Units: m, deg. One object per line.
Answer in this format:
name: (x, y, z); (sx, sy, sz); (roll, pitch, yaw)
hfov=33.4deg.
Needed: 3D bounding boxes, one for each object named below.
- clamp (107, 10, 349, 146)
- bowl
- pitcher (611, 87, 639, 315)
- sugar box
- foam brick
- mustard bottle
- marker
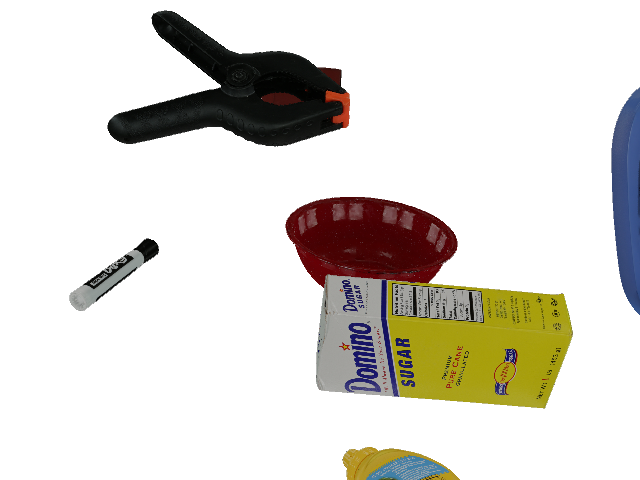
clamp: (-0.063, -0.117, 0.781); (0.171, 0.120, 0.039); (5, -26, 0)
bowl: (0.046, 0.015, 1.006); (0.162, 0.055, 0.162); (4, 25, -2)
pitcher: (0.245, 0.001, 0.610); (0.149, 0.243, 0.144); (0, 22, 17)
sugar box: (0.087, 0.076, 0.785); (0.176, 0.048, 0.093); (2, -45, -2)
foam brick: (-0.022, -0.164, 1.163); (0.078, 0.051, 0.053); (0, 11, -18)
mustard bottle: (0.084, 0.231, 0.933); (0.096, 0.058, 0.192); (-19, 27, -32)
marker: (-0.185, 0.029, 0.976); (0.020, 0.020, 0.121); (0, 24, 28)
